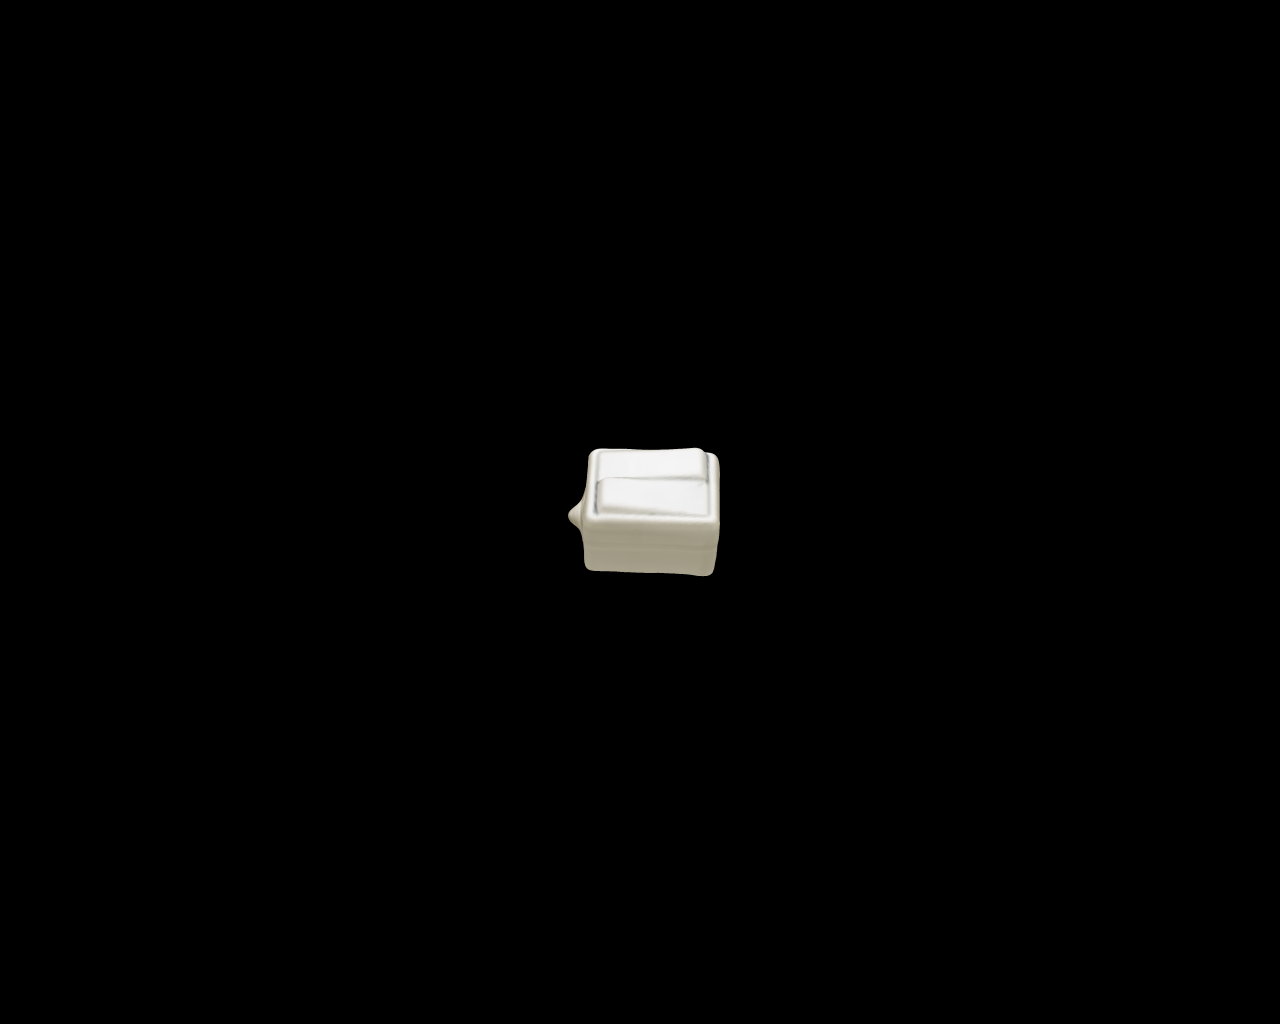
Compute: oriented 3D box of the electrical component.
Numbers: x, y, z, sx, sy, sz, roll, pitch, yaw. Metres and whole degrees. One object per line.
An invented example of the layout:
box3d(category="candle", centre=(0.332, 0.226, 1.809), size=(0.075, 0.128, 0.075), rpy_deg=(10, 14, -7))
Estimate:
box3d(category="electrical component", centre=(0.001, -0.003, 0.650), size=(0.096, 0.062, 0.061), rpy_deg=(2, -40, 2))
